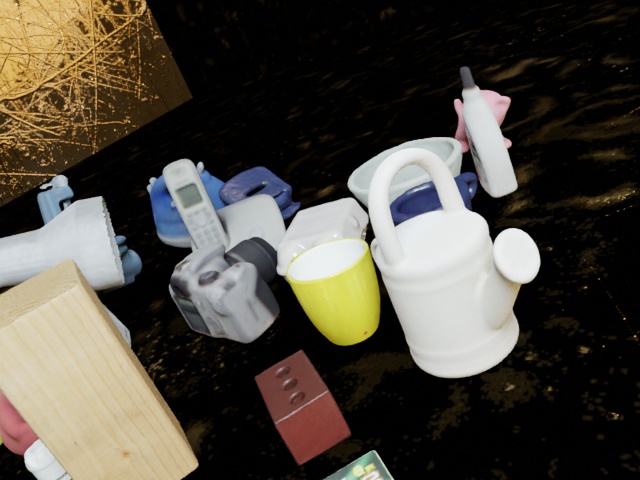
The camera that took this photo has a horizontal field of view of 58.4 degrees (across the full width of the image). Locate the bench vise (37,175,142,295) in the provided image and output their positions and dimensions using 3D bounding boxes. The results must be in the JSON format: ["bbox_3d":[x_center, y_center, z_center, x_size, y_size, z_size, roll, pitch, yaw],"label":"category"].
[{"bbox_3d":[-0.396,0.017,0.919,0.121,0.220,0.207,-17,24,15],"label":"bench vise"}]

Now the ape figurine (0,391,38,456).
[{"bbox_3d":[-0.331,0.191,0.645,0.076,0.092,0.078,-20,23,9],"label":"ape figurine"}]

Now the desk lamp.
[{"bbox_3d":[-0.331,0.070,0.750,0.203,0.214,0.117,-28,24,-10],"label":"desk lamp"}]

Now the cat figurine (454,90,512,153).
[{"bbox_3d":[0.246,-0.191,0.890,0.067,0.118,0.127,-26,23,-6],"label":"cat figurine"}]

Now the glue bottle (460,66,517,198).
[{"bbox_3d":[0.212,-0.145,0.752,0.037,0.173,0.078,-22,23,4],"label":"glue bottle"}]

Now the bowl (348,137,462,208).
[{"bbox_3d":[0.128,-0.079,0.815,0.167,0.075,0.167,-20,23,9],"label":"bowl"}]

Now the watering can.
[{"bbox_3d":[0.104,0.013,0.488,0.172,0.194,0.101,-6,29,36],"label":"watering can"}]

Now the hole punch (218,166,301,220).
[{"bbox_3d":[-0.106,-0.073,1.004,0.109,0.091,0.100,-35,26,-24],"label":"hole punch"}]

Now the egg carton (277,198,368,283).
[{"bbox_3d":[0.007,0.003,0.761,0.107,0.069,0.150,-14,25,22],"label":"egg carton"}]

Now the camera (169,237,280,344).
[{"bbox_3d":[-0.109,0.047,0.734,0.142,0.101,0.137,3,35,47],"label":"camera"}]

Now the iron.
[{"bbox_3d":[-0.263,-0.072,1.084,0.257,0.142,0.119,-2,31,41],"label":"iron"}]

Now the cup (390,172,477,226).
[{"bbox_3d":[0.141,-0.015,0.639,0.118,0.095,0.091,-34,25,-23],"label":"cup"}]

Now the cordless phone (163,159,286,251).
[{"bbox_3d":[-0.142,-0.047,0.860,0.147,0.185,0.094,-24,23,0],"label":"cordless phone"}]
